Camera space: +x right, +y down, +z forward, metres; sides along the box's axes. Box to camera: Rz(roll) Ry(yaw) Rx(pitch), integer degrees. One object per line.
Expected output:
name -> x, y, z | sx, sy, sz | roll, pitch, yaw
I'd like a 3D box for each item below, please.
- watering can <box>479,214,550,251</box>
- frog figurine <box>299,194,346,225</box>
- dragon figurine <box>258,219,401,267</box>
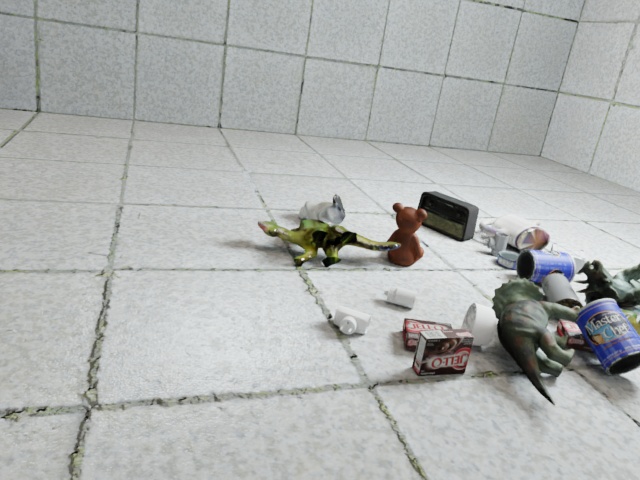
watering can -> 0.763, -0.034, 1.924 | 0.348, 0.102, 0.228 | -2, 24, -25
frog figurine -> 0.006, -0.092, 1.821 | 0.158, 0.121, 0.140 | -24, 24, 15
dragon figurine -> 0.016, -0.021, 1.564 | 0.410, 0.120, 0.247 | 2, 24, -18
